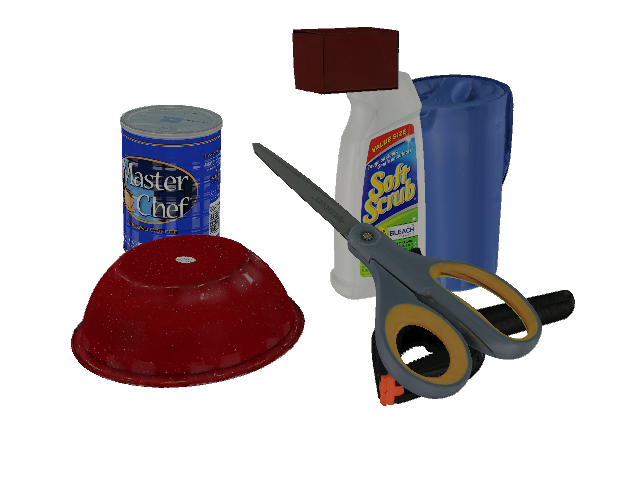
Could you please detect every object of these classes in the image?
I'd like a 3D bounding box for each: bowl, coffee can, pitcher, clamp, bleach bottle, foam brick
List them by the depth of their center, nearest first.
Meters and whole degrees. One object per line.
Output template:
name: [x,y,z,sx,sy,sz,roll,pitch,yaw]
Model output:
bowl: [-0.092,0.038,0.731,0.162,0.055,0.162,-2,22,1]
clamp: [0.098,0.070,0.907,0.165,0.036,0.209,20,35,34]
foam brick: [0.022,-0.154,0.913,0.078,0.051,0.053,-8,17,-28]
bleach bottle: [0.056,-0.070,1.089,0.102,0.251,0.068,-10,22,-16]
coffee can: [-0.154,-0.059,1.102,0.103,0.140,0.103,3,22,-1]
pitcher: [0.162,-0.071,1.266,0.149,0.243,0.145,-3,25,3]

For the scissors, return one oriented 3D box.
scissors: [0.021,0.016,0.579,0.202,0.016,0.096,28,52,17]
